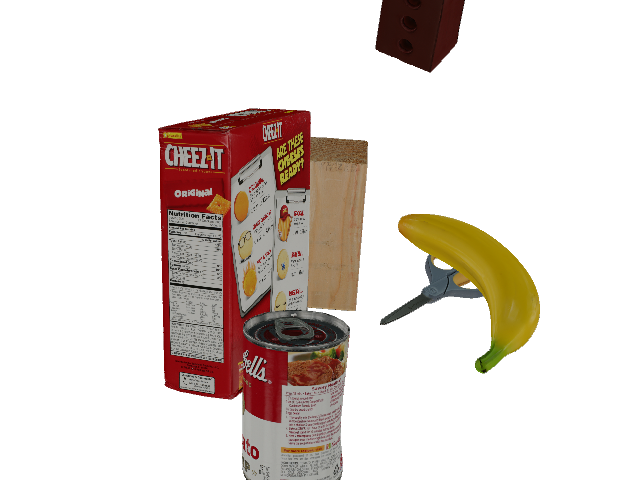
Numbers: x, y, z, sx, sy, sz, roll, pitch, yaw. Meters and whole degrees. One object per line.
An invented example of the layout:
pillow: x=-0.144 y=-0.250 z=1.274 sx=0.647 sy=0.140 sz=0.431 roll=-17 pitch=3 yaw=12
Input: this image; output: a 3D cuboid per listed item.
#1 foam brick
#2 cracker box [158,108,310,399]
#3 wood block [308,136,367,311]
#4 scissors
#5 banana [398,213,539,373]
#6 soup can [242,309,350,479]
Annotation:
foam brick: x=0.081 y=-0.183 z=0.841 sx=0.053 sy=0.078 sz=0.051 roll=26 pitch=51 yaw=17
cracker box: x=-0.069 y=0.004 z=0.890 sx=0.072 sy=0.214 sz=0.164 roll=5 pitch=13 yaw=21
wood block: x=0.010 y=-0.022 z=1.393 sx=0.090 sy=0.206 sz=0.091 roll=4 pitch=25 yaw=0
scissors: x=0.121 y=0.050 z=1.247 sx=0.201 sy=0.016 sz=0.096 roll=-11 pitch=40 yaw=-35
banana: x=0.119 y=0.025 z=0.814 sx=0.069 sy=0.037 sz=0.198 roll=-7 pitch=32 yaw=-11
soup can: x=-0.016 y=0.103 z=0.686 sx=0.068 sy=0.102 sz=0.068 roll=2 pitch=16 yaw=-1
